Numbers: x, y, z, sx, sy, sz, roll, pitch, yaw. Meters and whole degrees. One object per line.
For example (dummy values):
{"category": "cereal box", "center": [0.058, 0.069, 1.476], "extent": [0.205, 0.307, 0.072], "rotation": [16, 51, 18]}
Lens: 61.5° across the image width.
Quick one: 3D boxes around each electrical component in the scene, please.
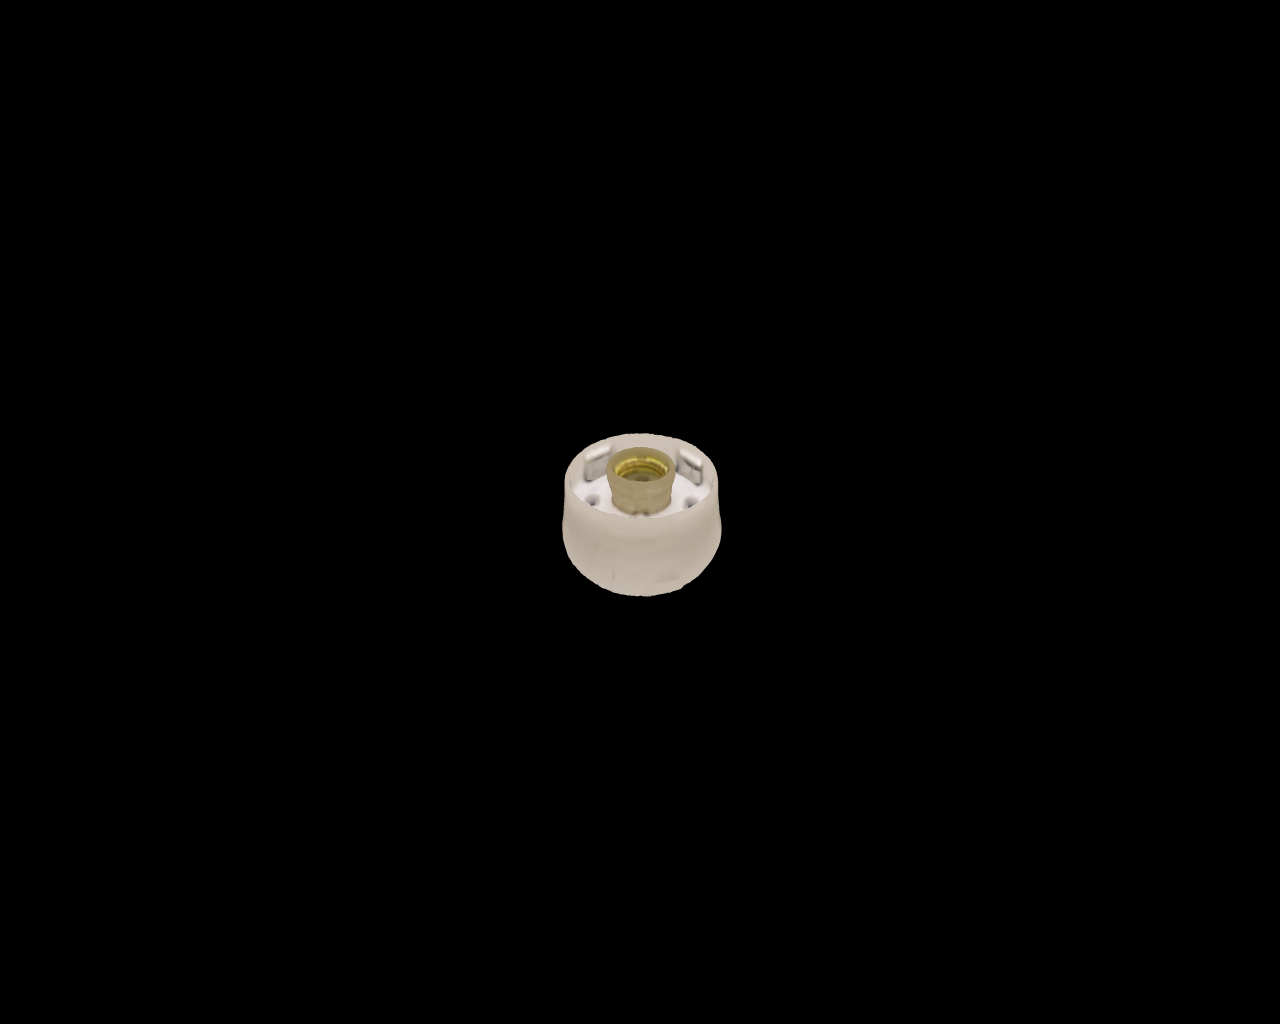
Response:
{"category": "electrical component", "center": [0.001, -0.003, 0.650], "extent": [0.099, 0.064, 0.099], "rotation": [0, 37, 0]}
